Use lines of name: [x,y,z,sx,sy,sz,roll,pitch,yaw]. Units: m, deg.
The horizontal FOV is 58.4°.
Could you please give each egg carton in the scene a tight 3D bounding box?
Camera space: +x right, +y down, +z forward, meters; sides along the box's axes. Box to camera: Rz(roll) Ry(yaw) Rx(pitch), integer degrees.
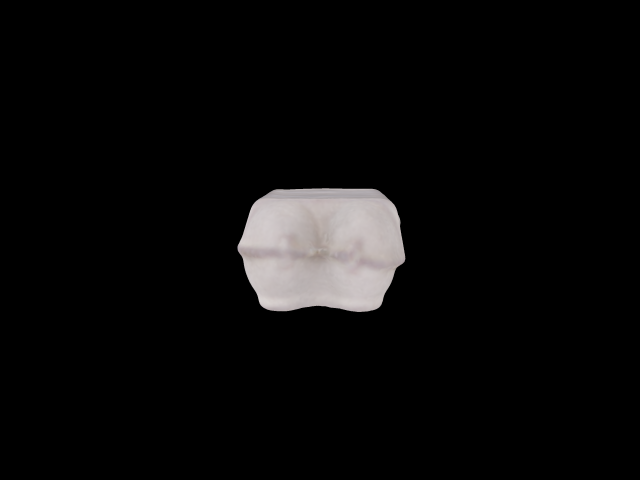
egg carton: [0.004,0.001,0.400,0.107,0.069,0.150,0,9,0]
